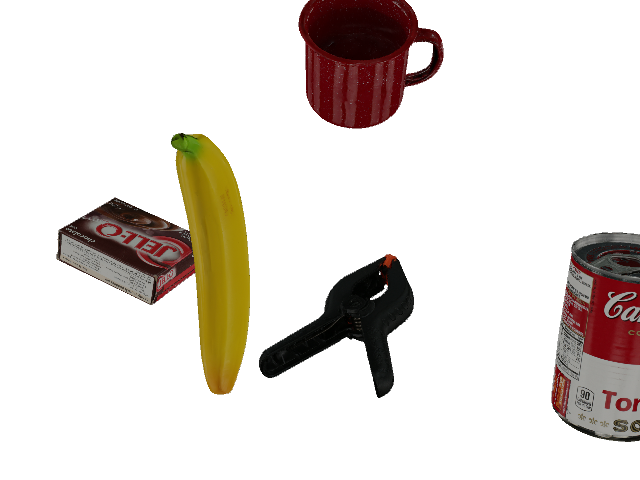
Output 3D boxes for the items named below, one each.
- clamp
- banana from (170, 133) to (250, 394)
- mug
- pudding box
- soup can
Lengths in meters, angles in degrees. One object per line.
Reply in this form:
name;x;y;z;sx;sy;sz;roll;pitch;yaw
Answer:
clamp;0.039;0.073;0.920;0.120;0.039;0.171;18;45;30
banana;-0.074;0.007;0.719;0.037;0.198;0.069;5;30;22
mug;0.041;-0.146;0.860;0.117;0.093;0.081;-5;-37;-5
pudding box;-0.178;0.009;1.013;0.114;0.039;0.089;22;30;18
soup can;0.171;0.055;0.612;0.068;0.102;0.068;2;21;-1
